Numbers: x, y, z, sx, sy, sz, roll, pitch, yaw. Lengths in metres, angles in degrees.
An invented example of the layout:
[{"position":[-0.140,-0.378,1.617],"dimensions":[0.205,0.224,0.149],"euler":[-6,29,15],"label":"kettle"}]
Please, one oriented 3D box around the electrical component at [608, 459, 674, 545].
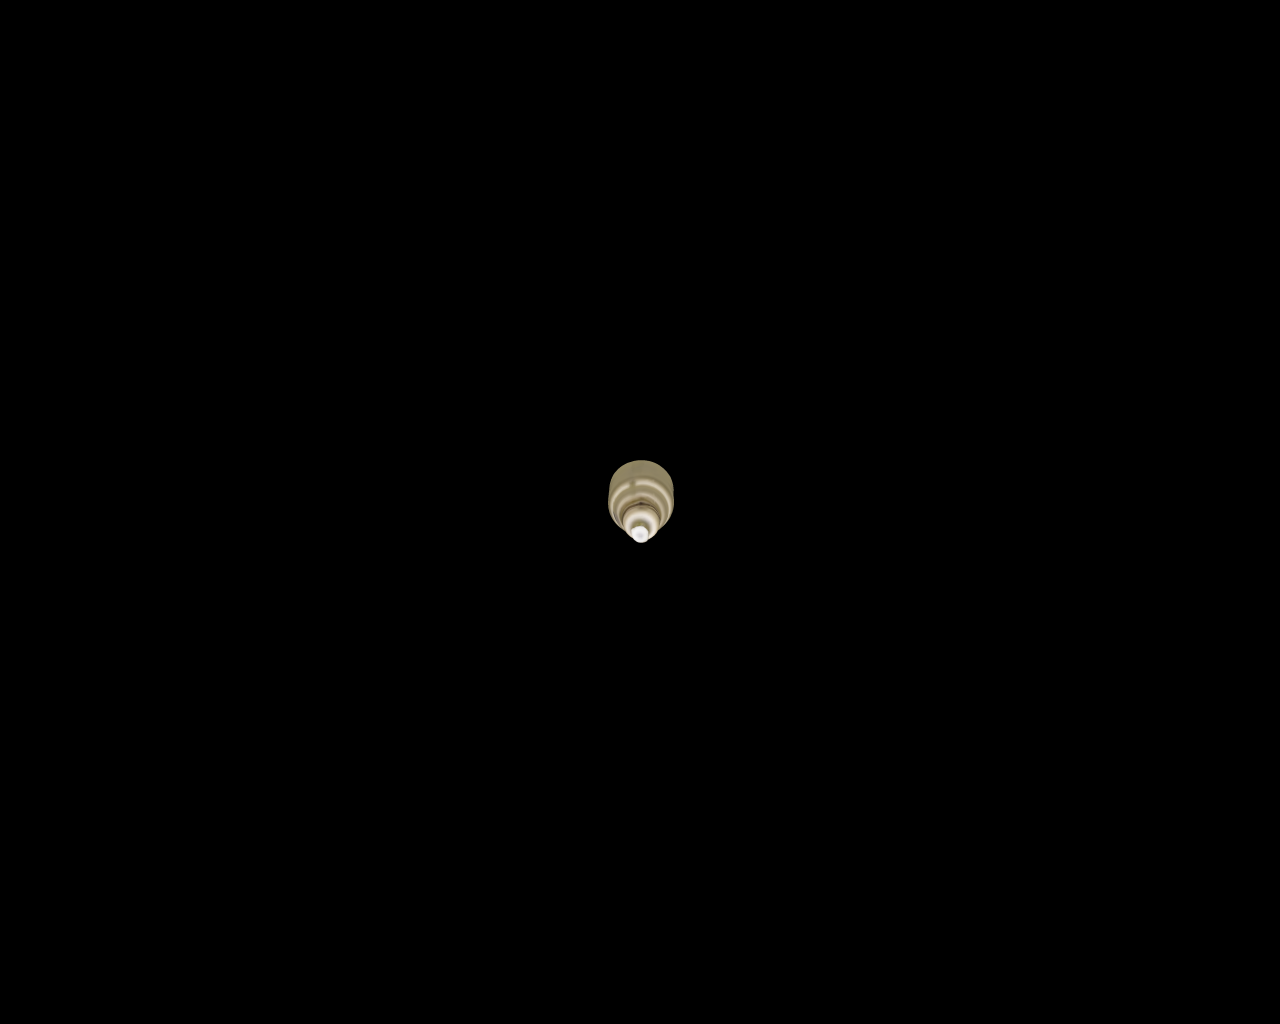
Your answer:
[{"position":[0.001,-0.003,0.650],"dimensions":[0.040,0.040,0.078],"euler":[0,24,0],"label":"electrical component"}]
